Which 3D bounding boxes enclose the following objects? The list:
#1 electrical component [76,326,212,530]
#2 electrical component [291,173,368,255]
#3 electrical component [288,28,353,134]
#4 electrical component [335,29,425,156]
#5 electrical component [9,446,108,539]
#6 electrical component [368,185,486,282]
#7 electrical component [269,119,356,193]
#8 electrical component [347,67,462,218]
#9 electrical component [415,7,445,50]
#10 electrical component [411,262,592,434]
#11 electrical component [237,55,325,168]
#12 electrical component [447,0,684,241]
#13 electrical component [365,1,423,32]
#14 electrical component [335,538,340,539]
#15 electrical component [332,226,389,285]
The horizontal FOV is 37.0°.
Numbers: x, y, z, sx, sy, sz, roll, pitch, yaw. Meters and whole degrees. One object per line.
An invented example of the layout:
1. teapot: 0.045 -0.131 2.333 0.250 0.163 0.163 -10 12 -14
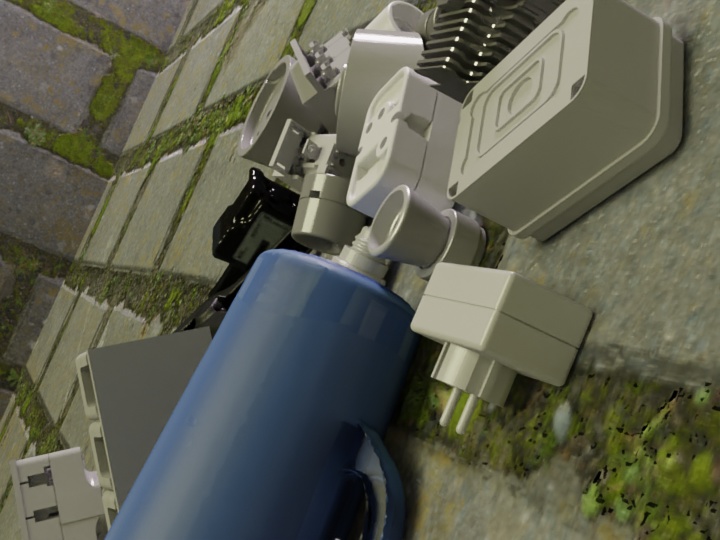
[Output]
1. electrical component: -0.143 0.124 0.774 0.062 0.089 0.150 -20 81 65
2. electrical component: -0.022 -0.040 0.809 0.055 0.055 0.047 -14 58 66
3. electrical component: -0.017 -0.159 0.914 0.063 0.078 0.121 -36 25 7
4. electrical component: 0.016 -0.127 0.786 0.099 0.064 0.099 10 -90 -87
5. electrical component: -0.217 0.239 0.824 0.105 0.060 0.186 117 139 -67
6. electrical component: 0.039 -0.018 0.622 0.045 0.055 0.045 -52 23 33
7. electrical component: -0.027 -0.082 0.853 0.064 0.081 0.042 8 73 47
8. electrical component: 0.036 -0.074 0.691 0.054 0.059 0.095 -38 33 52
9. electrical component: 0.064 -0.172 0.767 0.044 0.044 0.065 -65 15 0
10. electrical component: 0.058 0.041 0.513 0.075 0.047 0.083 -67 19 -5
11. electrical component: -0.067 -0.146 1.043 0.108 0.060 0.108 -52 23 33
12. electrical component: 0.100 -0.073 0.527 0.113 0.057 0.078 -40 31 51
13. electrical component: 0.029 -0.177 0.844 0.047 0.055 0.055 -42 29 40
14. electrical component: -0.001 0.186 0.456 0.063 0.079 0.121 22 87 42
15. electrical component: 0.000 0.000 0.723 0.078 0.040 0.040 -63 19 4
